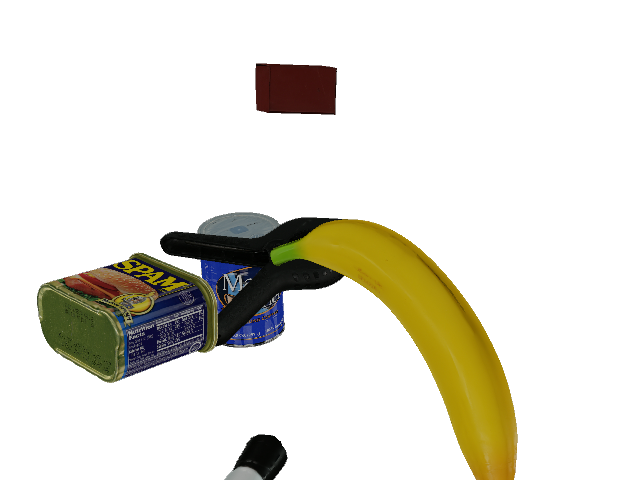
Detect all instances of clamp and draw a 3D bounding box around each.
[{"bbox_3d":[-0.043,0.028,1.048,0.209,0.036,0.164,-12,41,-10],"label":"clamp"}]

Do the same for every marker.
[{"bbox_3d":[-0.041,0.112,0.414,0.020,0.020,0.121,0,23,21],"label":"marker"}]

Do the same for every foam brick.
[{"bbox_3d":[-0.027,-0.163,1.152,0.078,0.051,0.053,-1,12,-19],"label":"foam brick"}]

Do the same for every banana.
[{"bbox_3d":[0.055,0.049,0.607,0.198,0.070,0.037,47,29,24],"label":"banana"}]

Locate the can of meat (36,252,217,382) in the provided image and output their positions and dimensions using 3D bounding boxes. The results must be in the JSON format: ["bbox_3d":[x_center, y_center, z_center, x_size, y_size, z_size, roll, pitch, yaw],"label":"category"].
[{"bbox_3d":[-0.137,0.053,0.748,0.102,0.057,0.083,19,26,40],"label":"can of meat"}]

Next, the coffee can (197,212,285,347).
[{"bbox_3d":[-0.098,0.048,1.339,0.103,0.140,0.103,-2,25,1],"label":"coffee can"}]
